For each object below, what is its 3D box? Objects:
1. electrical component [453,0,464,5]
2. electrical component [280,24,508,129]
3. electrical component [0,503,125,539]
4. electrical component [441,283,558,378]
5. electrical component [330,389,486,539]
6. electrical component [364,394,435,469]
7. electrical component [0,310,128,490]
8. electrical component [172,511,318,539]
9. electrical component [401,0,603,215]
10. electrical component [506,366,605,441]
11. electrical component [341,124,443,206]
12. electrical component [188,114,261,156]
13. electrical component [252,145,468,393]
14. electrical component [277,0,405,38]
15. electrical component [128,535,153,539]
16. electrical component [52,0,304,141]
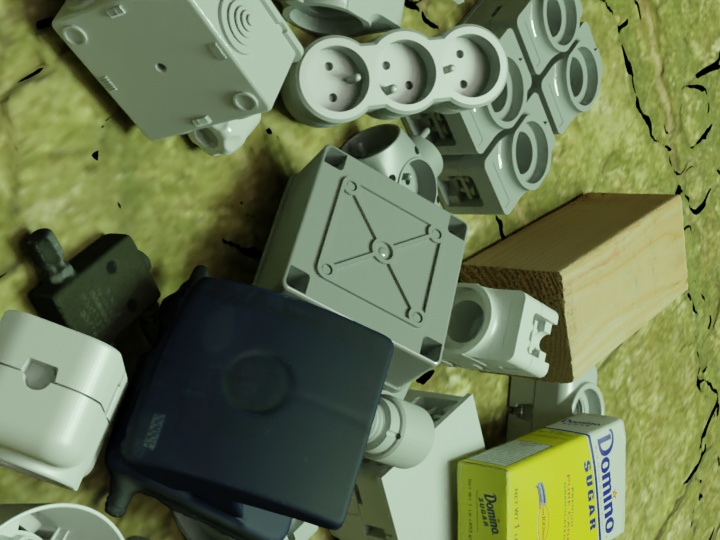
[{"bbox_3d":[0.029,-0.260,0.674,0.186,0.060,0.105,17,61,-49],"label":"electrical component"},{"bbox_3d":[0.016,-0.120,0.681,0.138,0.074,0.052,-9,95,-18],"label":"electrical component"},{"bbox_3d":[-0.160,0.154,0.493,0.099,0.064,0.099,1,89,-63],"label":"electrical component"},{"bbox_3d":[0.084,0.041,0.758,0.056,0.089,0.050,27,72,-47],"label":"electrical component"},{"bbox_3d":[0.044,0.189,0.743,0.105,0.060,0.186,-34,118,-43],"label":"electrical component"},{"bbox_3d":[0.011,0.093,0.642,0.078,0.040,0.040,27,72,-47],"label":"electrical component"},{"bbox_3d":[-0.143,0.062,0.489,0.054,0.095,0.059,21,72,-3],"label":"electrical component"},{"bbox_3d":[-0.070,0.126,0.612,0.056,0.050,0.089,-38,119,-42],"label":"electrical component"},{"bbox_3d":[0.114,-0.138,0.806,0.186,0.060,0.105,-53,129,-33],"label":"electrical component"},{"bbox_3d":[0.160,0.117,0.876,0.054,0.059,0.095,7,87,-50],"label":"electrical component"},{"bbox_3d":[0.031,-0.065,0.724,0.079,0.044,0.077,-51,128,-35],"label":"electrical component"},{"bbox_3d":[-0.071,-0.094,0.611,0.061,0.035,0.035,-56,131,-35],"label":"electrical component"},{"bbox_3d":[0.000,0.000,0.638,0.109,0.056,0.108,28,54,-18],"label":"electrical component"},{"bbox_3d":[-0.016,-0.178,0.657,0.089,0.050,0.055,18,78,-49],"label":"electrical component"},{"bbox_3d":[-0.104,0.209,0.572,0.078,0.057,0.113,45,59,-41],"label":"electrical component"},{"bbox_3d":[-0.091,-0.116,0.537,0.099,0.100,0.048,52,42,-38],"label":"electrical component"}]
